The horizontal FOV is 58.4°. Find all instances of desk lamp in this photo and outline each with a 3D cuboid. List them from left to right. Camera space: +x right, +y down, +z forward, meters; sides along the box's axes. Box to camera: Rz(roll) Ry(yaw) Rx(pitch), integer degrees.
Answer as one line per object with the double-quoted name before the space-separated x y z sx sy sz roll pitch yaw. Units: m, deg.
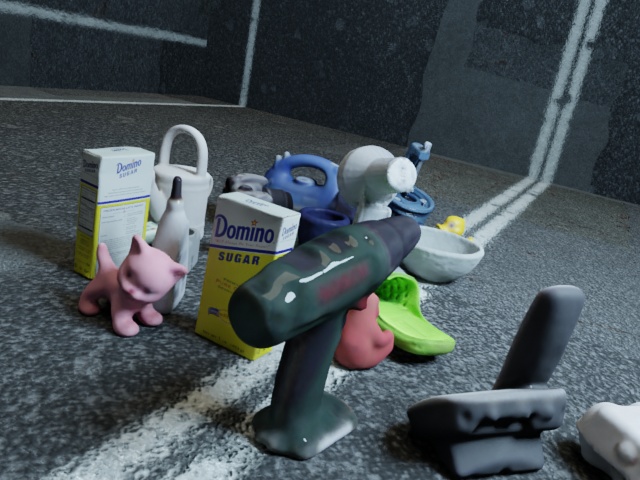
"desk lamp" 0.102 -0.055 1.025 0.118 0.213 0.202 5 18 -19

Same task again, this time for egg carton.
"egg carton" 0.325 0.216 0.550 0.107 0.069 0.150 5 18 -19

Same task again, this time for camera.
"camera" -0.118 -0.076 1.144 0.137 0.101 0.142 2 19 -27

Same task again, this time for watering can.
"watering can" -0.242 -0.099 0.981 0.101 0.194 0.173 12 17 3

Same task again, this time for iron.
"iron" -0.039 -0.135 1.311 0.257 0.141 0.119 18 19 22

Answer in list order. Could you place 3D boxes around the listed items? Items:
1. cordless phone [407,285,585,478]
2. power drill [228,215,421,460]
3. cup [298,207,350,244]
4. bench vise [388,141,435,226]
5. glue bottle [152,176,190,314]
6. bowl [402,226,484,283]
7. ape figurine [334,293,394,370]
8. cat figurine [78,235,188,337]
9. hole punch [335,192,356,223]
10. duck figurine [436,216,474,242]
"cordless phone" 0.174 0.124 0.551 0.148 0.185 0.094 2 19 -27
"power drill" 0.007 0.084 0.534 0.075 0.208 0.230 23 21 33
"cup" 0.009 0.004 0.982 0.092 0.095 0.117 -6 24 -44
"bench vise" 0.171 -0.122 1.270 0.122 0.220 0.206 -7 25 -45
"glue bottle" -0.189 0.003 0.729 0.037 0.173 0.078 11 17 2
"bowl" 0.208 0.032 1.048 0.167 0.075 0.167 10 17 -3
"ape figurine" 0.051 0.104 0.694 0.077 0.092 0.076 22 20 31
"cat figurine" -0.220 0.044 0.674 0.127 0.118 0.067 20 19 26
"hole punch" 0.084 -0.053 1.213 0.108 0.091 0.101 10 17 -2
"duck figurine" 0.281 -0.008 1.201 0.105 0.086 0.077 5 18 -20
